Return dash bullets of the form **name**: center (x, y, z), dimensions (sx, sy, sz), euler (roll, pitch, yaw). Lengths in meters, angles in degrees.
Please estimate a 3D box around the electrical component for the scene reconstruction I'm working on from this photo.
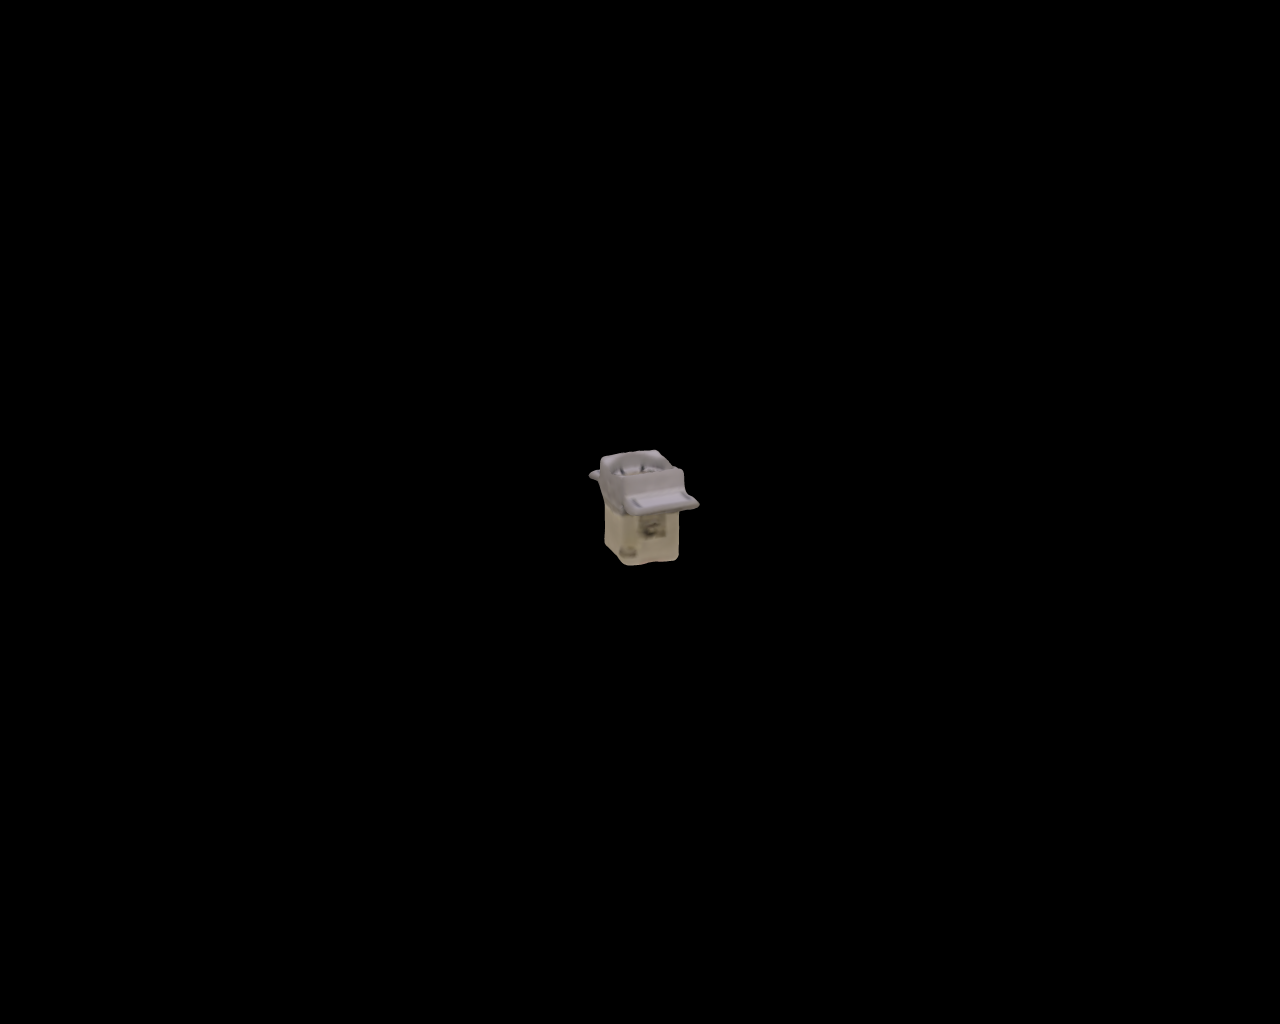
- **electrical component**: center (0.001, -0.003, 0.650), dimensions (0.042, 0.063, 0.081), euler (-7, 22, -18)
